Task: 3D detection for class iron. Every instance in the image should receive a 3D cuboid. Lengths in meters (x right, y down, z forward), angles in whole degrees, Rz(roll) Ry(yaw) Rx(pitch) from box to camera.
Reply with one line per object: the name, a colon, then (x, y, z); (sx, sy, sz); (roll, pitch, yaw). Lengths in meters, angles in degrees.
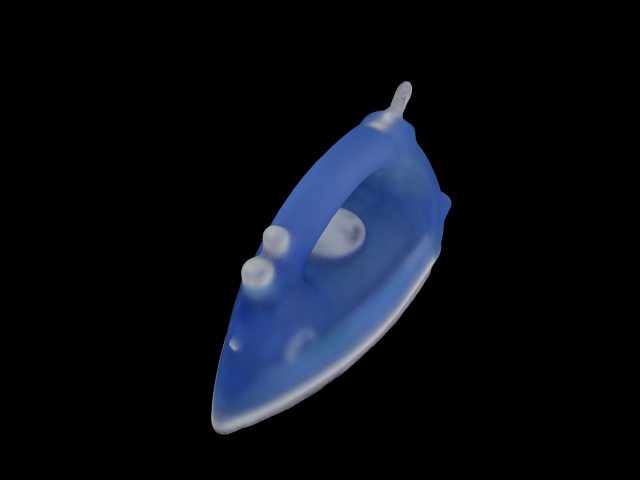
iron: (0.004, 0.001, 0.400); (0.118, 0.141, 0.259); (24, 50, 22)
